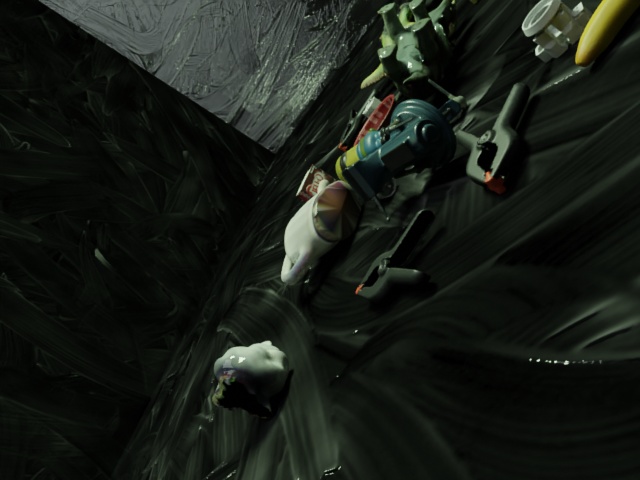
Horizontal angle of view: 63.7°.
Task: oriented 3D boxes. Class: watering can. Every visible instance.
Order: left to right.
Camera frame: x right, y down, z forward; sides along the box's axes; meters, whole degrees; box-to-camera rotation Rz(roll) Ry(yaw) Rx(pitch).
[{"bbox_3d":[0.003,-0.058,1.144,0.220,0.103,0.356,-40,23,49],"label":"watering can"}]

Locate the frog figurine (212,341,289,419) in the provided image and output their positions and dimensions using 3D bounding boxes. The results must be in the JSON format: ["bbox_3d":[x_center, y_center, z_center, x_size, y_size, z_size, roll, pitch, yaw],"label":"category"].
[{"bbox_3d":[-0.116,0.225,0.933,0.137,0.121,0.163,-13,25,24],"label":"frog figurine"}]

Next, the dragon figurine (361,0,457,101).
[{"bbox_3d":[0.217,-0.459,1.325,0.402,0.121,0.249,-45,26,47],"label":"dragon figurine"}]
